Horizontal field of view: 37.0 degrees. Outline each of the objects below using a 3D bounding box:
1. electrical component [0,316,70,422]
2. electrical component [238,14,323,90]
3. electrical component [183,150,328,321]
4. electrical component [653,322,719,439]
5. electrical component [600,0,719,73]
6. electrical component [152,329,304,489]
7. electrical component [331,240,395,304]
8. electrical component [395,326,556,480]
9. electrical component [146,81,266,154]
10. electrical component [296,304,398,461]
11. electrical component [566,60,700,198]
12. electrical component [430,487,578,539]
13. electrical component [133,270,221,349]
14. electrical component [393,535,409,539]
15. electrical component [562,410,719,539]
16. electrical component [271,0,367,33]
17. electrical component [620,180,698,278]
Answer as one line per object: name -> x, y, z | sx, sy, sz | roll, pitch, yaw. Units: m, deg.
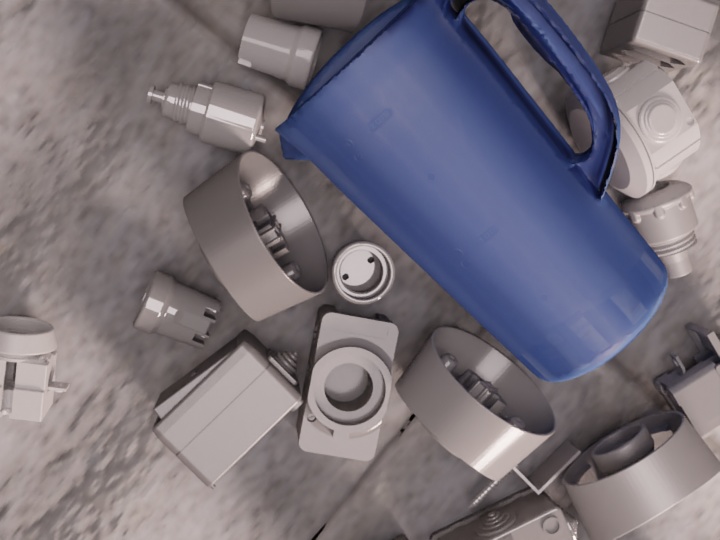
electrical component -> -0.218, 0.061, 0.680 | 0.066, 0.048, 0.055 | 8, 101, -6
electrical component -> -0.051, -0.140, 0.683 | 0.046, 0.040, 0.040 | 17, 93, -1
electrical component -> -0.063, -0.020, 0.664 | 0.064, 0.099, 0.099 | -30, 97, 4
electrical component -> 0.238, 0.080, 0.728 | 0.064, 0.042, 0.081 | -32, 96, 1
electrical component -> 0.197, -0.172, 0.691 | 0.047, 0.066, 0.076 | 17, 92, -7
electrical component -> -0.082, 0.079, 0.686 | 0.096, 0.062, 0.061 | -44, 97, -1
electrical component -> 0.000, 0.000, 0.695 | 0.040, 0.046, 0.040 | 0, 95, -6
electrical component -> 0.073, 0.084, 0.686 | 0.099, 0.099, 0.064 | 41, 96, -7
electrical component -> -0.095, -0.100, 0.681 | 0.078, 0.040, 0.040 | 16, 93, -7
electrical component -> -0.009, 0.072, 0.696 | 0.050, 0.056, 0.089 | 10, 94, -6
electrical component -> 0.173, -0.091, 0.689 | 0.051, 0.080, 0.080 | -34, 97, -7
electrical component -> 0.107, 0.205, 0.721 | 0.100, 0.048, 0.099 | -25, 97, -3
electrical component -> -0.117, 0.027, 0.690 | 0.046, 0.040, 0.040 | 23, 92, -13
electrical component -> 0.019, 0.216, 0.690 | 0.062, 0.096, 0.061 | -31, 95, -2
electrical component -> 0.184, 0.137, 0.701 | 0.099, 0.099, 0.064 | -31, 91, -2
electrical component -> -0.023, -0.196, 0.652 | 0.064, 0.099, 0.099 | 5, 94, 0
electrical component -> 0.204, -0.026, 0.715 | 0.048, 0.048, 0.062 | -22, 103, -3
